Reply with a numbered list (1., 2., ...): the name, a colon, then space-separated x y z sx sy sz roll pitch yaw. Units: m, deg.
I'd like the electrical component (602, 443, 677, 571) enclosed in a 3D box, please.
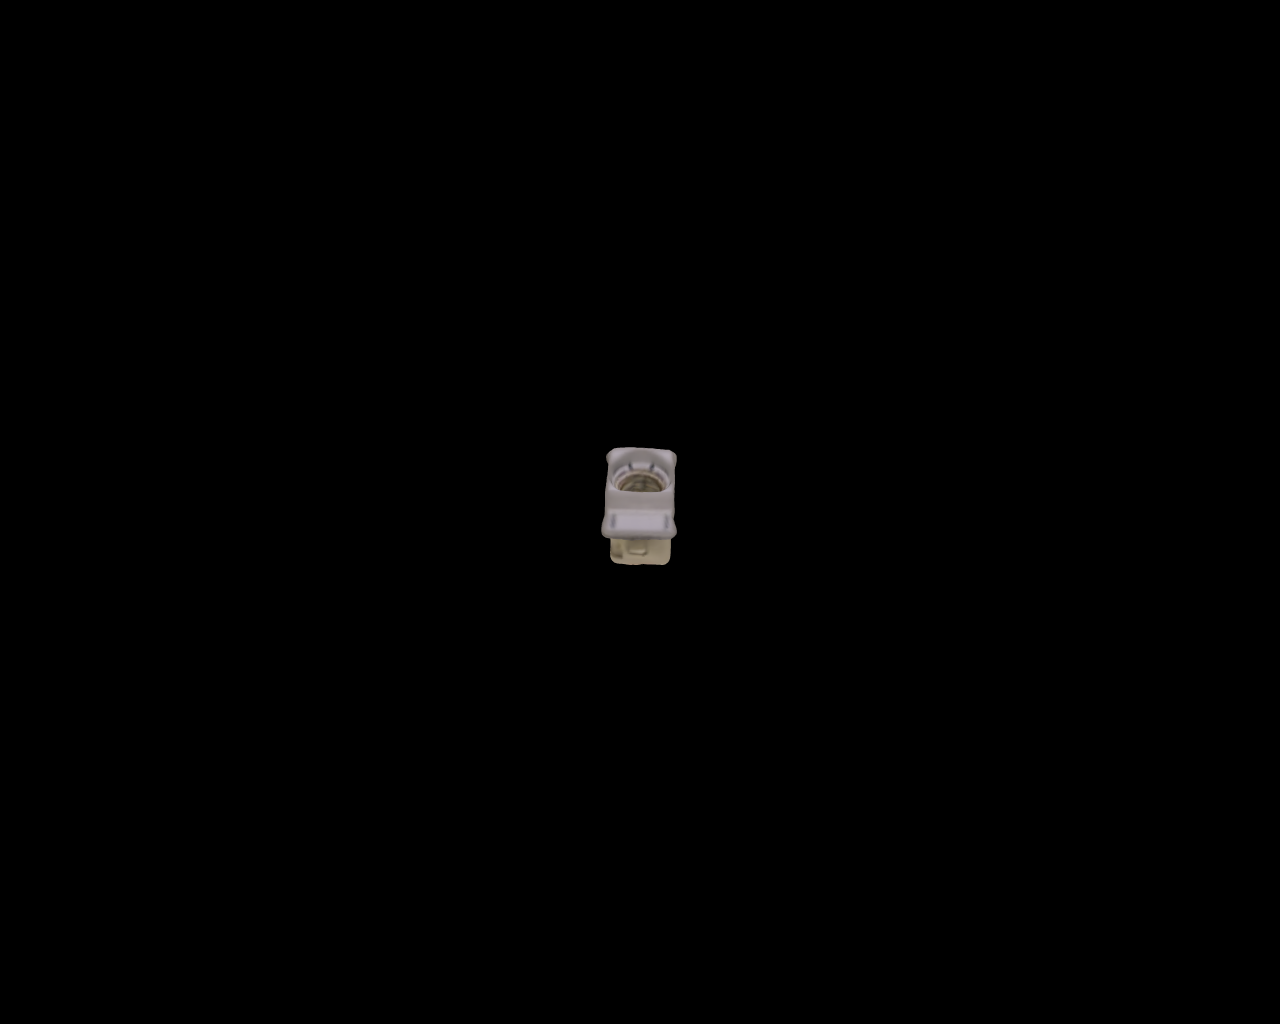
1. electrical component: 0.001 -0.003 0.650 0.042 0.063 0.081 2 40 2
